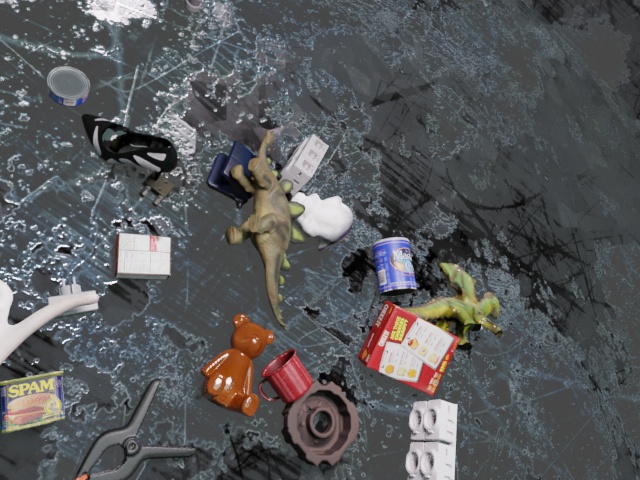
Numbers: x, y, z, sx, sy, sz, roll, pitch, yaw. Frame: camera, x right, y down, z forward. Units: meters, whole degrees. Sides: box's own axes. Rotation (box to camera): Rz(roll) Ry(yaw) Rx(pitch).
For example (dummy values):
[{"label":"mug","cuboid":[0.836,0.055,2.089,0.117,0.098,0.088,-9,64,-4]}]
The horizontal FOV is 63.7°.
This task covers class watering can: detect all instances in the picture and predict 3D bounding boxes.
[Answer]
[{"label":"watering can","cuboid":[-0.572,0.164,0.861,0.347,0.102,0.229,6,65,-12]}]

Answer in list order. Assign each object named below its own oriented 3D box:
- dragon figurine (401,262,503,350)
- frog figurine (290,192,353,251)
[{"label":"dragon figurine","cuboid":[0.382,0.170,1.480,0.408,0.120,0.249,23,43,-23]},{"label":"frog figurine","cuboid":[0.004,-0.067,1.324,0.139,0.122,0.158,-43,107,-18]}]
